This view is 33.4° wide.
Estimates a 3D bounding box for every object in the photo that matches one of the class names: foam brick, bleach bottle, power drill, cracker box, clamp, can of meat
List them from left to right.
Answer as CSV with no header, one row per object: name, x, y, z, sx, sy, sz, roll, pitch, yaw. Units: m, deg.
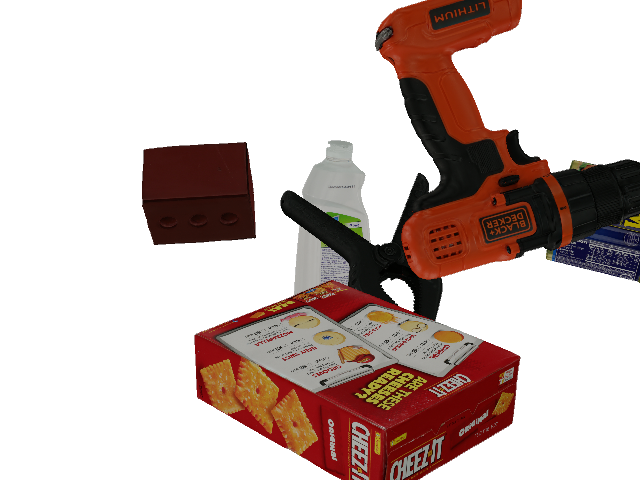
foam brick,-0.088,-0.034,0.775,0.078,0.051,0.053,-4,-35,0
bleach bottle,0.022,0.005,1.285,0.102,0.251,0.068,-5,19,-30
cracker box,0.026,0.113,0.868,0.163,0.072,0.214,-19,29,-41
clamp,0.054,0.018,1.065,0.164,0.210,0.036,-4,-36,-14
power drill,0.127,-0.081,0.736,0.184,0.187,0.057,-16,-2,-7
can of meat,0.240,-0.017,0.890,0.084,0.057,0.102,14,45,15
